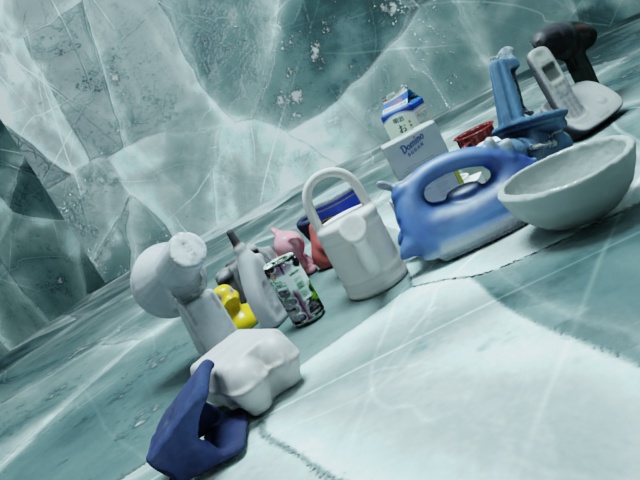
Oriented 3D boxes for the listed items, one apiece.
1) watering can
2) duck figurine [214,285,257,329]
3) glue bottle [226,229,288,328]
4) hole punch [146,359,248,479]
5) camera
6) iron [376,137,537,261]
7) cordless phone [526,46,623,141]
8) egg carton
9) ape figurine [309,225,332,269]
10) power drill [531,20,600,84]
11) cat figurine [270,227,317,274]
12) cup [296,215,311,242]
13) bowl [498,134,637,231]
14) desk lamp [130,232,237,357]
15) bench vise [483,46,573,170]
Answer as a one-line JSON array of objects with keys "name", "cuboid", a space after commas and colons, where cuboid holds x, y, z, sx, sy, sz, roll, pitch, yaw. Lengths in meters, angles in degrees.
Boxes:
[{"name": "watering can", "cuboid": [0.047, -0.017, 0.846, 0.101, 0.194, 0.172, -33, 12, -21]}, {"name": "duck figurine", "cuboid": [-0.162, 0.119, 1.025, 0.078, 0.086, 0.104, -33, 12, -22]}, {"name": "glue bottle", "cuboid": [-0.106, 0.058, 0.939, 0.037, 0.173, 0.078, -21, 13, 32]}, {"name": "hole punch", "cuboid": [-0.140, 0.195, 0.613, 0.101, 0.091, 0.108, -29, 11, -2]}, {"name": "camera", "cuboid": [-0.142, 0.069, 1.166, 0.143, 0.101, 0.136, -30, 11, -7]}, {"name": "iron", "cuboid": [0.215, -0.073, 0.828, 0.258, 0.141, 0.118, -27, 11, 10]}, {"name": "cordless phone", "cuboid": [0.470, -0.290, 1.075, 0.148, 0.185, 0.094, -33, 12, -24]}, {"name": "egg carton", "cuboid": [-0.092, 0.161, 0.708, 0.107, 0.069, 0.150, -36, 14, -35]}, {"name": "ape figurine", "cuboid": [0.010, 0.004, 1.111, 0.076, 0.092, 0.078, -27, 11, 5]}, {"name": "power drill", "cuboid": [0.520, -0.351, 1.166, 0.075, 0.208, 0.230, -16, 17, 47]}, {"name": "cat figurine", "cuboid": [-0.059, 0.020, 1.143, 0.067, 0.118, 0.127, -29, 11, -3]}, {"name": "cup", "cuboid": [0.004, -0.016, 1.208, 0.092, 0.095, 0.117, -33, 12, -23]}, {"name": "bowl", "cuboid": [0.311, -0.059, 0.706, 0.167, 0.075, 0.167, -27, 11, 6]}, {"name": "desk lamp", "cuboid": [-0.186, 0.091, 0.876, 0.118, 0.214, 0.202, -36, 13, -33]}, {"name": "bench vise", "cuboid": [0.319, -0.192, 0.909, 0.121, 0.220, 0.208, -20, 14, 36]}]
